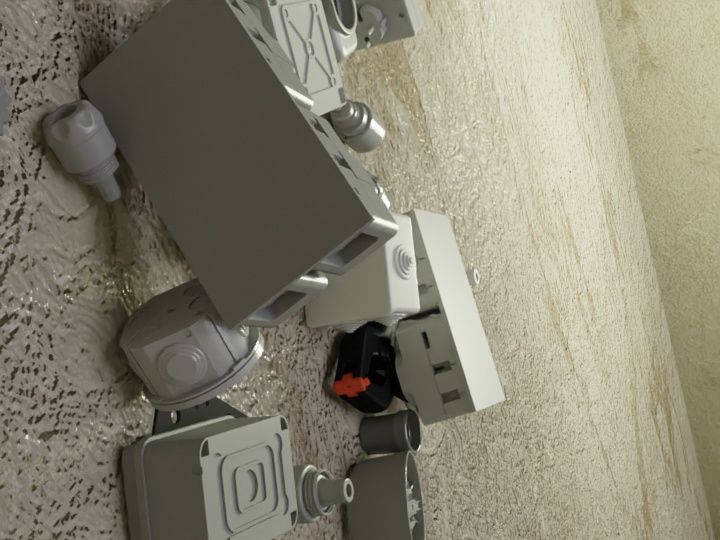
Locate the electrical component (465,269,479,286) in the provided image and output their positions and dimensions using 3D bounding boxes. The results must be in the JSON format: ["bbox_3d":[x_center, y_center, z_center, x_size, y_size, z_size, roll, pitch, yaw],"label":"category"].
[{"bbox_3d":[0.098,0.012,1.168,0.048,0.062,0.048,-9,90,-67],"label":"electrical component"}]

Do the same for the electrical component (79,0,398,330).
[{"bbox_3d":[-0.072,-0.069,0.650,0.186,0.105,0.060,57,15,16],"label":"electrical component"}]

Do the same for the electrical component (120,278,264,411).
[{"bbox_3d":[-0.104,0.045,0.660,0.051,0.080,0.080,63,28,-24],"label":"electrical component"}]

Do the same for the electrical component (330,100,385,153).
[{"bbox_3d":[-0.007,-0.139,1.009,0.078,0.040,0.040,34,51,-60],"label":"electrical component"}]

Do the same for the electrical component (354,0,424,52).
[{"bbox_3d":[0.008,-0.235,1.025,0.075,0.083,0.047,-63,138,-55],"label":"electrical component"}]

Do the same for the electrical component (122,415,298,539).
[{"bbox_3d":[-0.092,0.136,0.674,0.113,0.057,0.078,-3,86,-66],"label":"electrical component"}]

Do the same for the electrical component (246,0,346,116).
[{"bbox_3d":[-0.064,-0.172,0.865,0.109,0.056,0.108,-41,119,-64],"label":"electrical component"}]

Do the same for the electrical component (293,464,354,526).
[{"bbox_3d":[-0.036,0.165,0.793,0.048,0.062,0.048,-9,90,-67],"label":"electrical component"}]

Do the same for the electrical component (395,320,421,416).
[{"bbox_3d":[0.084,0.095,1.107,0.108,0.060,0.108,-10,90,-67],"label":"electrical component"}]

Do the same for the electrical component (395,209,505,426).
[{"bbox_3d":[0.067,0.044,0.999,0.105,0.060,0.186,3,69,-69],"label":"electrical component"}]

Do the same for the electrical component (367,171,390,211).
[{"bbox_3d":[0.009,-0.060,1.011,0.062,0.043,0.043,54,34,-49],"label":"electrical component"}]

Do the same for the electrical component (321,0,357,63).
[{"bbox_3d":[-0.041,-0.226,0.937,0.053,0.059,0.095,-56,132,-59],"label":"electrical component"}]

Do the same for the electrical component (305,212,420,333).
[{"bbox_3d":[0.000,0.000,0.899,0.048,0.100,0.099,7,75,-53],"label":"electrical component"}]

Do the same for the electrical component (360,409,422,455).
[{"bbox_3d":[0.028,0.148,0.971,0.040,0.046,0.040,-9,90,-67],"label":"electrical component"}]

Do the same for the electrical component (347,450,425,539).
[{"bbox_3d":[0.030,0.207,0.931,0.099,0.064,0.099,-9,90,-67],"label":"electrical component"}]

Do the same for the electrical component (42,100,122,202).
[{"bbox_3d":[-0.158,-0.067,0.631,0.035,0.035,0.061,-73,148,-47],"label":"electrical component"}]
